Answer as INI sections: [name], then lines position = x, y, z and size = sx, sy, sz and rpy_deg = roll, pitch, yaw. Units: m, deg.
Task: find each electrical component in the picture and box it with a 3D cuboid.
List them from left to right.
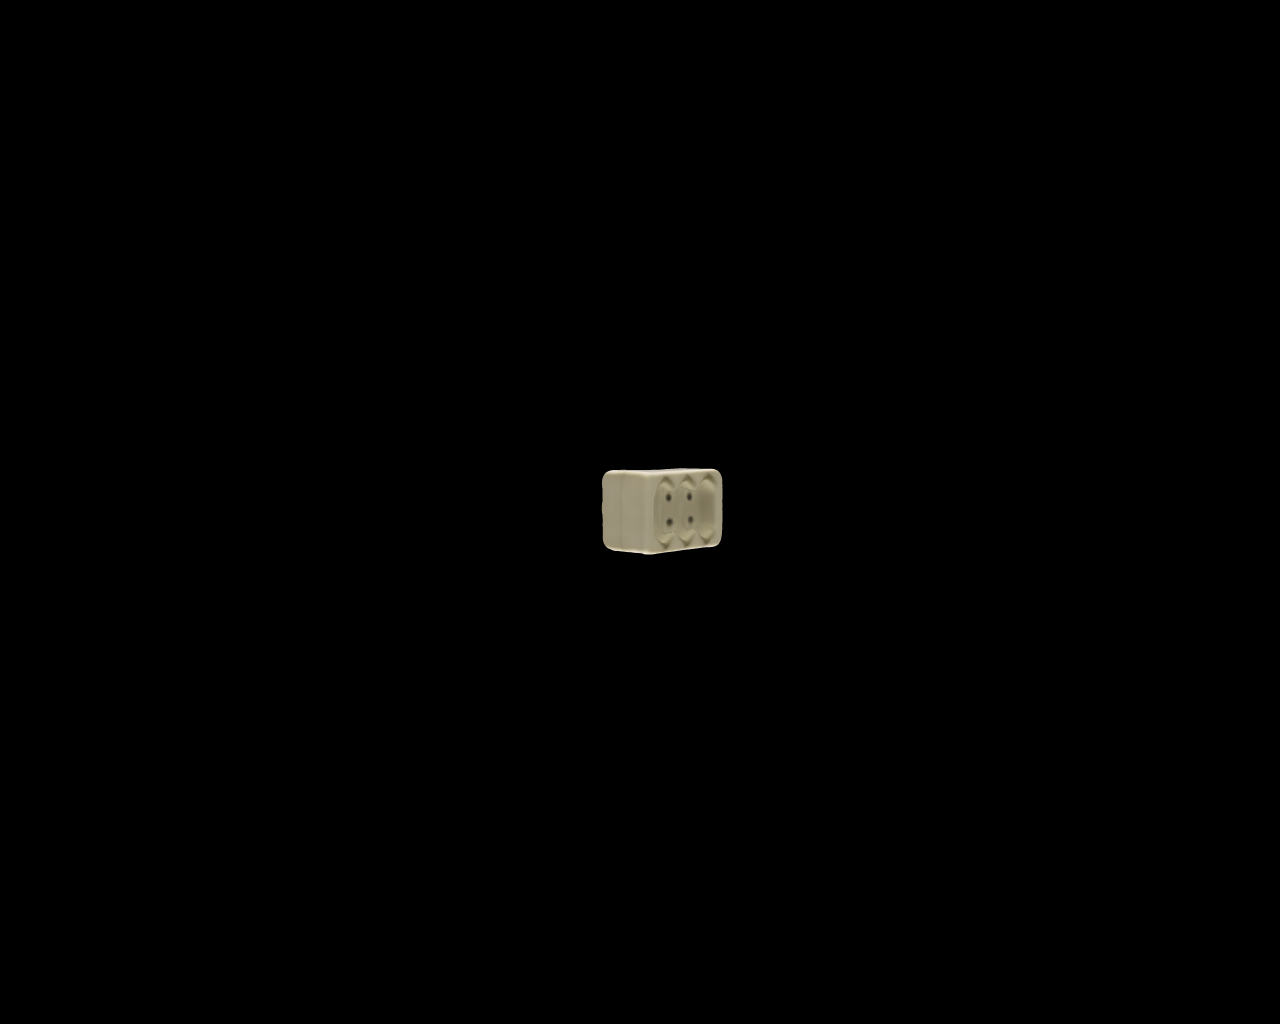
[electrical component]
position = 0.001, -0.003, 0.650
size = 0.066, 0.047, 0.077
rpy_deg = -4, 6, -43
